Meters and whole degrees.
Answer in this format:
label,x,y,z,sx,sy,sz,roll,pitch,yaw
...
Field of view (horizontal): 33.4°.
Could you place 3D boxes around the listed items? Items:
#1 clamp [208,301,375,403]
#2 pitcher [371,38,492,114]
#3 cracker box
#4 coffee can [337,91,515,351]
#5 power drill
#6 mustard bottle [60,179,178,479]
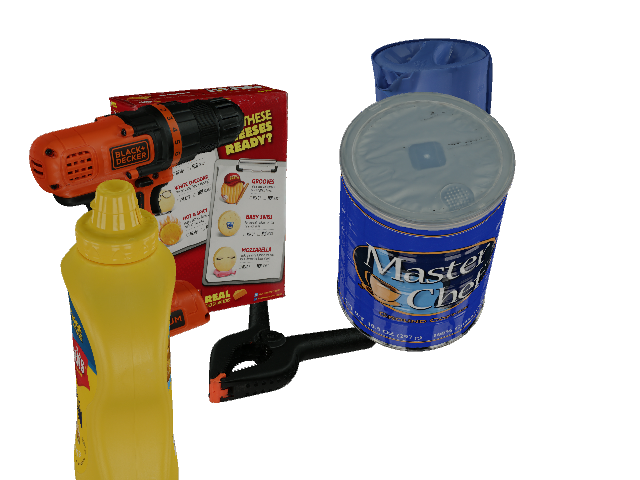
label,x,y,z,sx,sy,sz,roll,pitch,yaw
clamp,-0.043,0.117,1.144,0.165,0.036,0.209,14,28,21
pitcher,0.139,-0.113,1.263,0.149,0.243,0.145,-4,26,0
cracker box,-0.117,-0.038,1.043,0.163,0.214,0.072,-10,20,-33
coffee can,0.062,-0.009,0.676,0.103,0.103,0.140,0,-36,0
power drill,-0.135,-0.016,0.857,0.184,0.188,0.057,-18,25,-34
mustard bottle,-0.106,0.056,0.569,0.058,0.192,0.096,-4,31,-15
